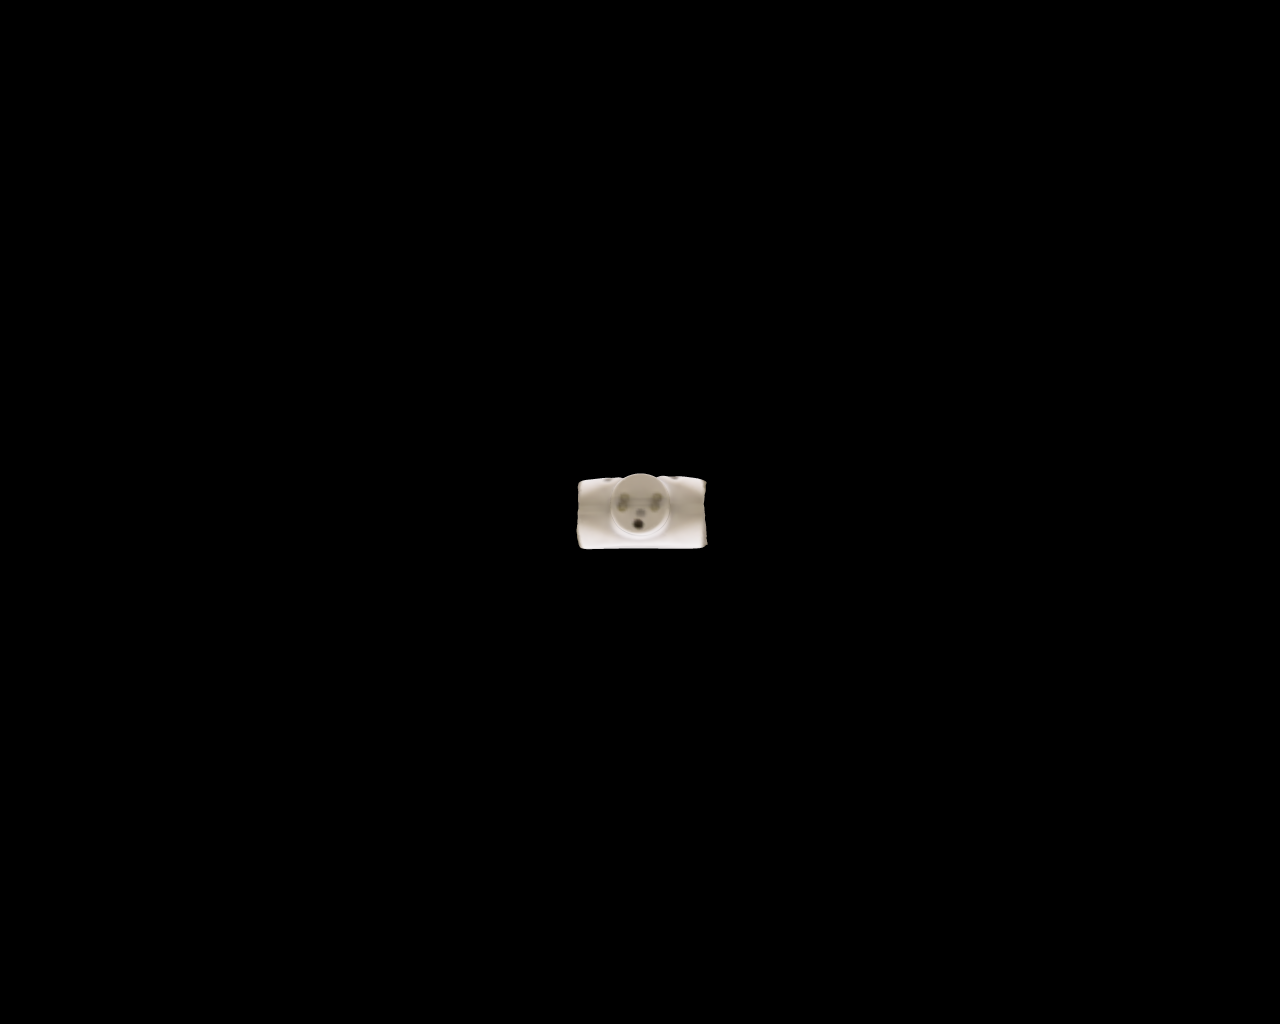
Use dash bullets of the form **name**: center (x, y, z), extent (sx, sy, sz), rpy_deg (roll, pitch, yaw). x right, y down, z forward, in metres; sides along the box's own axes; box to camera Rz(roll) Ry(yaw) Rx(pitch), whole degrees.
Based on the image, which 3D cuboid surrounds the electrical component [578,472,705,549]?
- **electrical component**: center (0.001, -0.003, 0.650), extent (0.077, 0.044, 0.079), rpy_deg (0, -11, 2)
